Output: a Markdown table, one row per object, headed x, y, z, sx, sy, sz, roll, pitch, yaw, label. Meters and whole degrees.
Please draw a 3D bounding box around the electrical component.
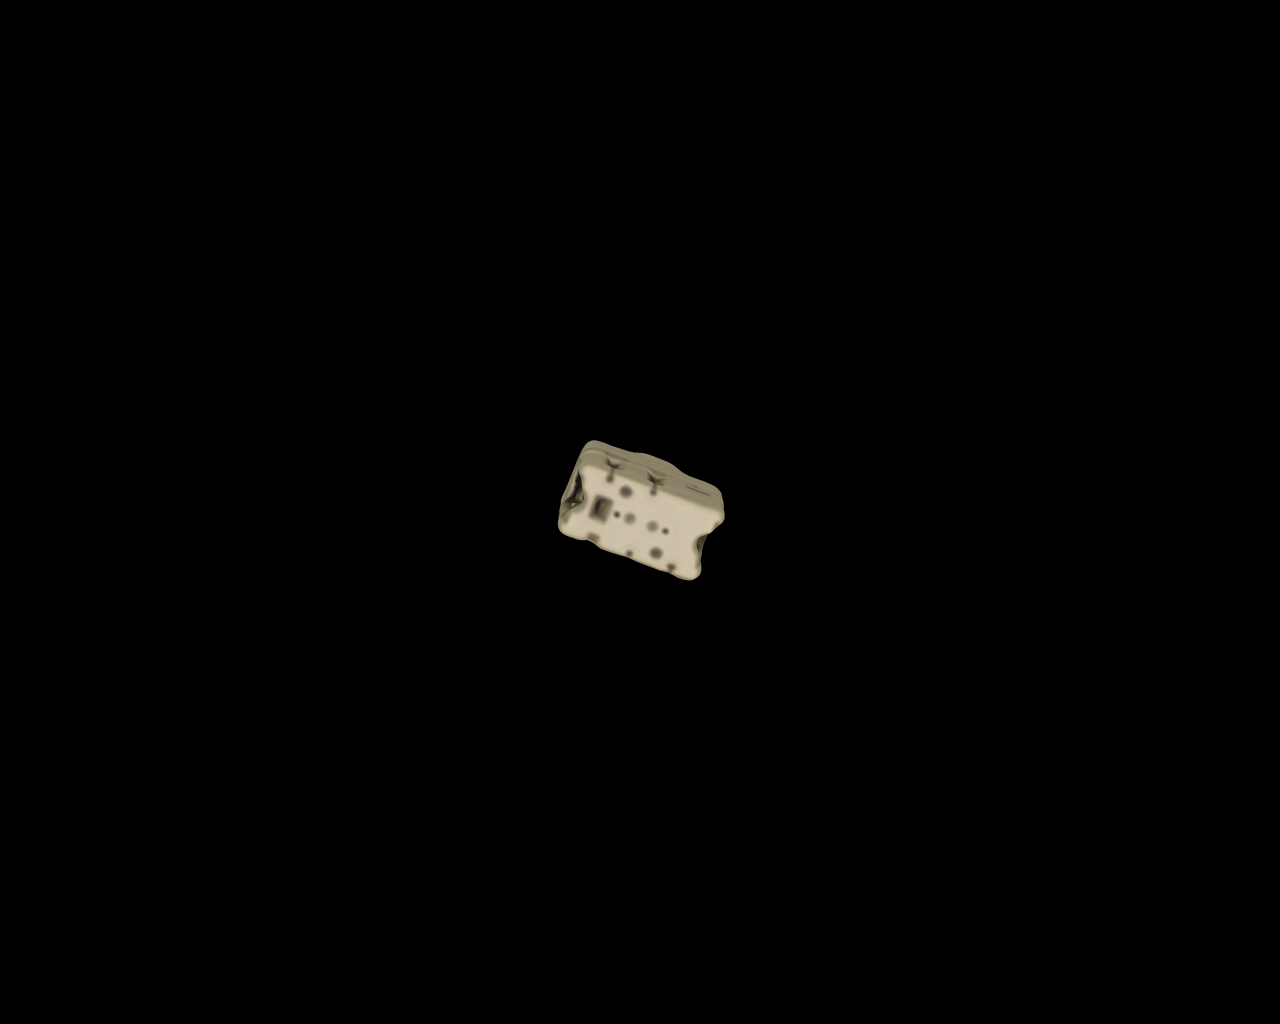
| x | y | z | sx | sy | sz | roll | pitch | yaw | label |
| --- | --- | --- | --- | --- | --- | --- | --- | --- | --- |
| 0.001 | -0.003 | 0.650 | 0.089 | 0.050 | 0.056 | 21 | 18 | -7 | electrical component |
